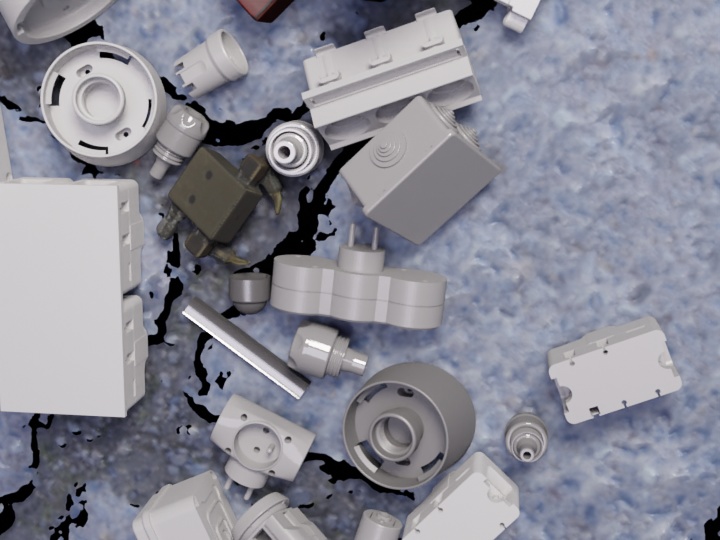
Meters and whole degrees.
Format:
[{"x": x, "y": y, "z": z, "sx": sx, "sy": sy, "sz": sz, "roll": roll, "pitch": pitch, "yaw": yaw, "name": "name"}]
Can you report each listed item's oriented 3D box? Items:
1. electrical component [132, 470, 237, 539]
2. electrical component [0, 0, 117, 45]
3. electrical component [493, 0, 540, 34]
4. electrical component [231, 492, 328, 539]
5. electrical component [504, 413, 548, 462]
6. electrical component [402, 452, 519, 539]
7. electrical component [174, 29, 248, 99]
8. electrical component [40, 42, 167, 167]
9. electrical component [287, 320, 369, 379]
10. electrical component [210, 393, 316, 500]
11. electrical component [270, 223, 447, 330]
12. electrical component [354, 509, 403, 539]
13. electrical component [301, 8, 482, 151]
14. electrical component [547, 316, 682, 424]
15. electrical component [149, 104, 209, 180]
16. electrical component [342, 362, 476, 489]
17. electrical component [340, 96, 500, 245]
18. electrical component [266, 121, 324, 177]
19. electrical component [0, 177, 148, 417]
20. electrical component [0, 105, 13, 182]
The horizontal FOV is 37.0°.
[{"x": -0.135, "y": 0.235, "z": 0.897, "sx": 0.057, "sy": 0.078, "sz": 0.113, "roll": -23, "pitch": 96, "yaw": 9, "name": "electrical component"}, {"x": -0.232, "y": -0.228, "z": 0.814, "sx": 0.108, "sy": 0.108, "sz": 0.060, "roll": -36, "pitch": 88, "yaw": 12, "name": "electrical component"}, {"x": 0.109, "y": -0.218, "z": 0.798, "sx": 0.055, "sy": 0.048, "sz": 0.066, "roll": 24, "pitch": 103, "yaw": -5, "name": "electrical component"}, {"x": -0.069, "y": 0.222, "z": 0.890, "sx": 0.057, "sy": 0.078, "sz": 0.058, "roll": 45, "pitch": 104, "yaw": 20, "name": "electrical component"}, {"x": 0.132, "y": 0.136, "z": 0.850, "sx": 0.035, "sy": 0.061, "sz": 0.035, "roll": 1, "pitch": 100, "yaw": 8, "name": "electrical component"}, {"x": 0.082, "y": 0.198, "z": 0.871, "sx": 0.050, "sy": 0.055, "sz": 0.089, "roll": 44, "pitch": 103, "yaw": -1, "name": "electrical component"}, {"x": -0.117, "y": -0.160, "z": 0.843, "sx": 0.046, "sy": 0.040, "sz": 0.040, "roll": -27, "pitch": 96, "yaw": 17, "name": "electrical component"}, {"x": -0.206, "y": -0.133, "z": 0.860, "sx": 0.099, "sy": 0.064, "sz": 0.099, "roll": 0, "pitch": 93, "yaw": -4, "name": "electrical component"}, {"x": -0.025, "y": 0.068, "z": 0.869, "sx": 0.062, "sy": 0.043, "sz": 0.043, "roll": 18, "pitch": 102, "yaw": 3, "name": "electrical component"}, {"x": -0.088, "y": 0.154, "z": 0.893, "sx": 0.077, "sy": 0.044, "sz": 0.079, "roll": 27, "pitch": 103, "yaw": 3, "name": "electrical component"}, {"x": 0.000, "y": 0.000, "z": 0.848, "sx": 0.138, "sy": 0.052, "sz": 0.073, "roll": 7, "pitch": 101, "yaw": 7, "name": "electrical component"}, {"x": 0.010, "y": 0.233, "z": 0.896, "sx": 0.044, "sy": 0.044, "sz": 0.065, "roll": 19, "pitch": 97, "yaw": 4, "name": "electrical component"}, {"x": 0.023, "y": -0.144, "z": 0.810, "sx": 0.121, "sy": 0.078, "sz": 0.063, "roll": -17, "pitch": 70, "yaw": 11, "name": "electrical component"}, {"x": 0.195, "y": 0.076, "z": 0.833, "sx": 0.089, "sy": 0.055, "sz": 0.050, "roll": -20, "pitch": 97, "yaw": 11, "name": "electrical component"}, {"x": -0.149, "y": -0.100, "z": 0.861, "sx": 0.035, "sy": 0.035, "sz": 0.061, "roll": 35, "pitch": 106, "yaw": 1, "name": "electrical component"}, {"x": 0.038, "y": 0.127, "z": 0.873, "sx": 0.099, "sy": 0.064, "sz": 0.099, "roll": 4, "pitch": 100, "yaw": 21, "name": "electrical component"}, {"x": 0.044, "y": -0.074, "z": 0.807, "sx": 0.100, "sy": 0.100, "sz": 0.048, "roll": -42, "pitch": 60, "yaw": 14, "name": "electrical component"}, {"x": -0.053, "y": -0.093, "z": 0.834, "sx": 0.043, "sy": 0.062, "sz": 0.043, "roll": 1, "pitch": 100, "yaw": 8, "name": "electrical component"}, {"x": -0.236, "y": 0.020, "z": 0.881, "sx": 0.105, "sy": 0.060, "sz": 0.186, "roll": 2, "pitch": 100, "yaw": 8, "name": "electrical component"}, {"x": -0.331, "y": -0.109, "z": 0.847, "sx": 0.056, "sy": 0.108, "sz": 0.108, "roll": -5, "pitch": 100, "yaw": 11, "name": "electrical component"}]
